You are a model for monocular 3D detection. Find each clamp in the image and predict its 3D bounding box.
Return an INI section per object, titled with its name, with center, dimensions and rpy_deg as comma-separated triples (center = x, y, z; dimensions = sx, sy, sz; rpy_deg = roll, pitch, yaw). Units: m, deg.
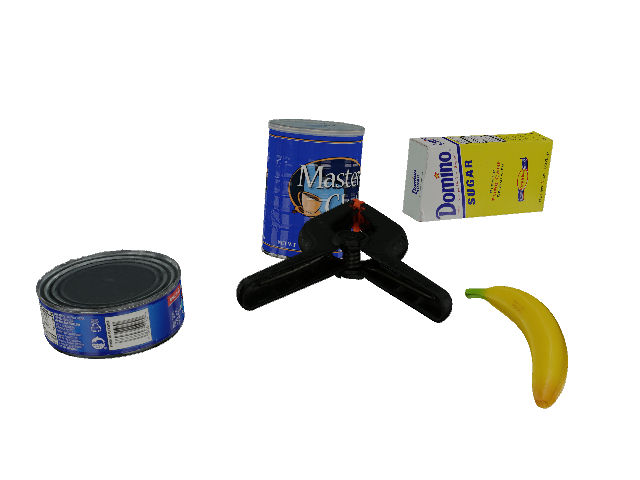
[clamp]
center = 0.035, 0.015, 0.890
dimensions = 0.164, 0.036, 0.209
rpy_deg = 7, 23, 10

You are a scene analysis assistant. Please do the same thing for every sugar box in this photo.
[sugar box]
center = 0.185, -0.075, 1.252
dimensions = 0.175, 0.093, 0.048
rpy_deg = -7, 22, -27

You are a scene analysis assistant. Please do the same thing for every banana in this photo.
[banana]
center = 0.223, 0.103, 1.136
dimensions = 0.069, 0.037, 0.198
rpy_deg = -28, 36, 0

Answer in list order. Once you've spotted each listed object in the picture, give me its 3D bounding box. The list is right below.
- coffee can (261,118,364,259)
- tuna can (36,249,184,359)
[coffee can]
center = -0.009, -0.055, 1.145
dimensions = 0.103, 0.140, 0.103
rpy_deg = 4, 11, -1
[tuna can]
center = -0.125, 0.037, 0.642
dimensions = 0.086, 0.034, 0.086
rpy_deg = -3, 22, 1
